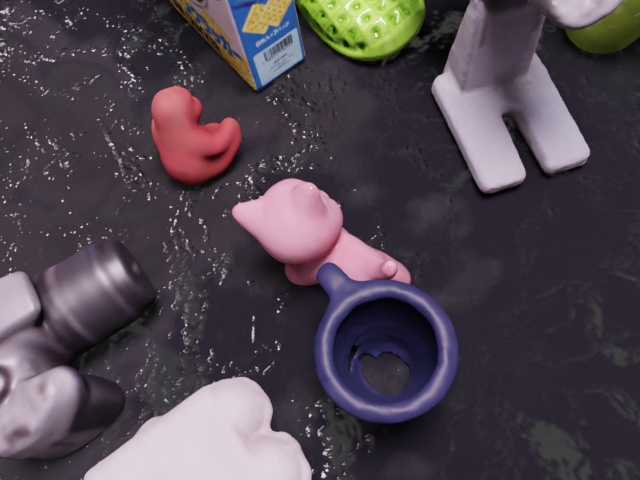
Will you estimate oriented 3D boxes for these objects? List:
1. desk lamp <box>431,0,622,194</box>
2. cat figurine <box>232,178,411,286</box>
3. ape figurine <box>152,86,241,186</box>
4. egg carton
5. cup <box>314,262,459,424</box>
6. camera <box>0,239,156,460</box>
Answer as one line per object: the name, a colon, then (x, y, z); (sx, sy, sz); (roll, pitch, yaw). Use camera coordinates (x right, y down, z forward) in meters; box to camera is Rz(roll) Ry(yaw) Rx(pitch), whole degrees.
desk lamp: (0.146, -0.177, 0.427); (0.118, 0.214, 0.203); (-19, 68, -1)
cat figurine: (0.004, 0.002, 0.424); (0.127, 0.118, 0.067); (30, 75, 16)
ape figurine: (-0.113, -0.095, 0.488); (0.077, 0.092, 0.076); (27, 74, 16)
egg carton: (-0.087, 0.169, 0.394); (0.150, 0.069, 0.107); (-36, 69, -8)
cup: (0.037, 0.074, 0.404); (0.092, 0.095, 0.117); (-35, 69, -8)
camera: (-0.193, 0.068, 0.428); (0.137, 0.101, 0.143); (-33, 69, -7)
